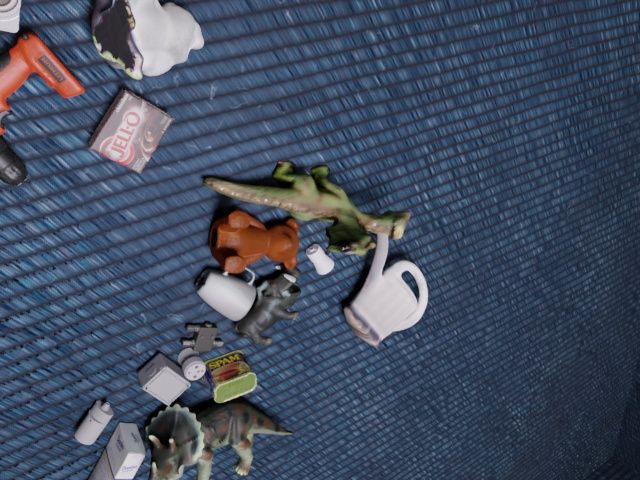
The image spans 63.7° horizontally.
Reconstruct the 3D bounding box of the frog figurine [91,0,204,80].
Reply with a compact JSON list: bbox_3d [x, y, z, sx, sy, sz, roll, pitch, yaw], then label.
[{"bbox_3d":[-0.261,-0.325,0.789,0.162,0.122,0.135,-50,131,-50],"label":"frog figurine"}]

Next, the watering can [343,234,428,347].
[{"bbox_3d":[0.146,0.125,1.246,0.225,0.105,0.341,-43,129,-8],"label":"watering can"}]

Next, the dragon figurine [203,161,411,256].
[{"bbox_3d":[0.003,-0.050,0.988,0.411,0.246,0.120,-2,119,-34],"label":"dragon figurine"}]
